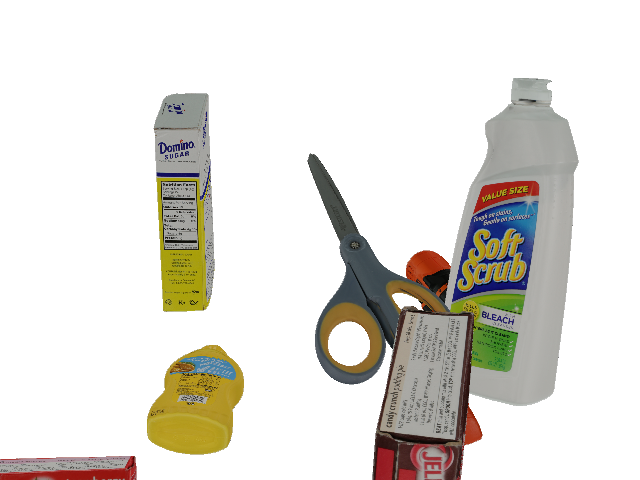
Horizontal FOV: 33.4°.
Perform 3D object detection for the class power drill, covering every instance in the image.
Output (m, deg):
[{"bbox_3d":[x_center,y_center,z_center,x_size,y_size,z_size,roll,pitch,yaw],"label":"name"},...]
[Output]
[{"bbox_3d":[0.141,0.122,1.142,0.057,0.188,0.184,-6,23,-12],"label":"power drill"}]

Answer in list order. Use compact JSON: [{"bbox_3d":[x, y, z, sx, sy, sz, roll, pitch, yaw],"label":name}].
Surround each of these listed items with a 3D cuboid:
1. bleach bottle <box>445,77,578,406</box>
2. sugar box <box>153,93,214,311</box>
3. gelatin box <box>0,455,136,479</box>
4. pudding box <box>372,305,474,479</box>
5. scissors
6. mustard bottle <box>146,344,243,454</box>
[{"bbox_3d":[0.148,-0.003,0.847,0.103,0.251,0.067,13,15,40],"label":"bleach bottle"},{"bbox_3d":[-0.121,-0.034,0.951,0.048,0.176,0.093,-2,26,0],"label":"sugar box"},{"bbox_3d":[-0.140,0.152,0.556,0.089,0.073,0.030,-1,4,-2],"label":"gelatin box"},{"bbox_3d":[0.045,0.093,0.471,0.039,0.090,0.113,6,25,6],"label":"pudding box"},{"bbox_3d":[0.010,0.019,0.693,0.096,0.016,0.202,-27,52,-20],"label":"scissors"},{"bbox_3d":[-0.143,0.180,1.286,0.096,0.058,0.191,3,25,4],"label":"mustard bottle"}]
